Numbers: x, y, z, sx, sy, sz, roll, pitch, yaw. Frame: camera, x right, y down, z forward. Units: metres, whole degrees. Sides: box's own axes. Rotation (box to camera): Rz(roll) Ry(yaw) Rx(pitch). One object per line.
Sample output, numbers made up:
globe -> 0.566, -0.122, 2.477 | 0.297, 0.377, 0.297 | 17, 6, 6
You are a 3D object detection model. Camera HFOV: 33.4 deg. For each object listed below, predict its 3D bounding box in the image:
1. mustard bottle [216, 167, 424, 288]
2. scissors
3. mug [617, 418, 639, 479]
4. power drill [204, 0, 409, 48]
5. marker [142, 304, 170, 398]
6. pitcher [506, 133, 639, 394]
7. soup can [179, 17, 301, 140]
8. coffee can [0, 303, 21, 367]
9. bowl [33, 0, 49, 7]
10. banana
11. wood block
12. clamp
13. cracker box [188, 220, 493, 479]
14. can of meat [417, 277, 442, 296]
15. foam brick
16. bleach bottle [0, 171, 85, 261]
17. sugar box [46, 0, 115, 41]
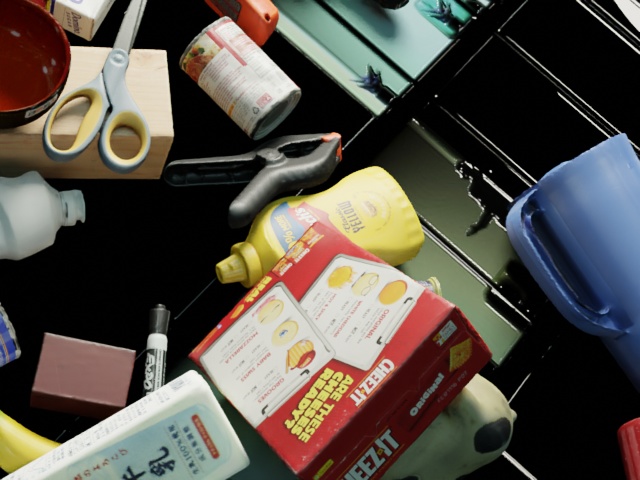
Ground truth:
mustard bottle -> -0.006, 0.001, 0.979 | 0.191, 0.058, 0.096 | -20, 67, -23
scissors -> -0.161, -0.137, 0.915 | 0.096, 0.016, 0.201 | 33, 63, -4
mug -> 0.327, 0.209, 0.979 | 0.117, 0.093, 0.081 | 21, 52, -42
power drill -> -0.020, -0.273, 1.098 | 0.184, 0.057, 0.187 | 44, 59, 10
marker -> -0.141, 0.113, 0.912 | 0.020, 0.020, 0.121 | 7, 65, -14
pitcher -> 0.288, 0.034, 1.016 | 0.149, 0.145, 0.243 | -32, 81, 7
soup can -> -0.075, -0.154, 1.021 | 0.102, 0.069, 0.068 | 45, 62, 5
coffee can -> -0.320, 0.083, 0.824 | 0.140, 0.103, 0.103 | -31, 79, -26
bowl -> -0.314, -0.198, 0.935 | 0.162, 0.162, 0.055 | 1, 91, -16
banana -> -0.181, 0.172, 0.852 | 0.197, 0.037, 0.070 | 14, 106, -17
wood block -> -0.241, -0.111, 0.940 | 0.205, 0.090, 0.091 | -1, 68, -18
clamp -> -0.057, -0.066, 0.993 | 0.120, 0.039, 0.171 | 31, 41, 33
cracker box -> 0.008, 0.091, 0.838 | 0.164, 0.214, 0.072 | -46, 123, -7
can of meat -> 0.067, 0.086, 0.965 | 0.083, 0.057, 0.102 | -1, 68, -14
foam brick -> -0.194, 0.114, 0.876 | 0.078, 0.053, 0.051 | 13, 64, -11
bleach bottle -> -0.326, -0.026, 0.892 | 0.250, 0.068, 0.102 | -5, 79, -20
sugar box -> -0.279, -0.273, 1.025 | 0.176, 0.048, 0.093 | 24, 62, -4
